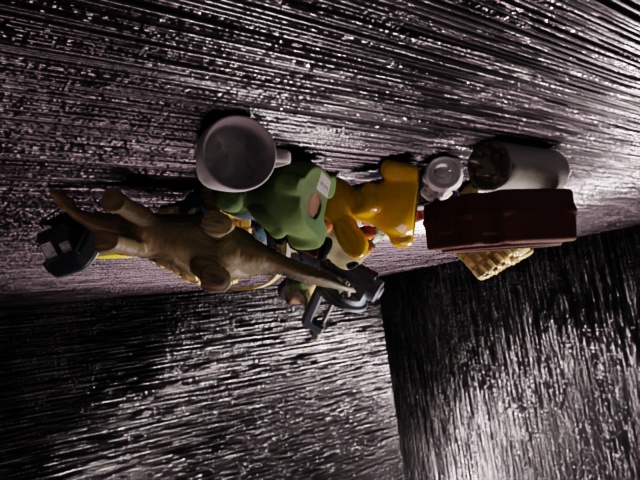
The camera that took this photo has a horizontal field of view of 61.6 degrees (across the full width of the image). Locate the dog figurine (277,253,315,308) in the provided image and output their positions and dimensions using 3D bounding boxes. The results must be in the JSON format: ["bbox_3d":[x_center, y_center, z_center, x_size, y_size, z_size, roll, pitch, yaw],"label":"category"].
[{"bbox_3d":[-0.014,0.069,1.319,0.192,0.219,0.108,-6,175,-4],"label":"dog figurine"}]

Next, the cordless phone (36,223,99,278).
[{"bbox_3d":[-0.410,-0.003,1.004,0.147,0.088,0.184,-14,-172,40],"label":"cordless phone"}]

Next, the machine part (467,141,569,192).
[{"bbox_3d":[0.313,-0.111,0.840,0.243,0.079,0.079,-2,171,-37],"label":"machine part"}]

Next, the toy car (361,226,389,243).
[{"bbox_3d":[0.137,-0.018,1.300,0.202,0.056,0.074,-10,-167,-32],"label":"toy car"}]

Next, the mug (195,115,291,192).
[{"bbox_3d":[-0.095,-0.095,0.618,0.109,0.080,0.107,-10,-175,-26],"label":"mug"}]

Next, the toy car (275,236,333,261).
[{"bbox_3d":[-0.031,-0.030,0.886,0.089,0.053,0.202,24,-162,-17],"label":"toy car"}]

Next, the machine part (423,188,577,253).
[{"bbox_3d":[0.285,-0.026,0.861,0.201,0.087,0.201,-4,177,-20],"label":"machine part"}]

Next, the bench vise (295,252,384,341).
[{"bbox_3d":[0.013,0.109,1.172,0.224,0.240,0.129,24,-159,2],"label":"bench vise"}]

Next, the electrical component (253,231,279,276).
[{"bbox_3d":[-0.126,0.023,1.255,0.058,0.115,0.134,-6,174,-19],"label":"electrical component"}]

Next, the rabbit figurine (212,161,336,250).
[{"bbox_3d":[-0.086,-0.057,0.753,0.170,0.121,0.159,6,174,26],"label":"rabbit figurine"}]

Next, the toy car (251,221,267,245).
[{"bbox_3d":[-0.169,0.004,1.147,0.162,0.109,0.103,-2,-166,37],"label":"toy car"}]

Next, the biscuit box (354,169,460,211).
[{"bbox_3d":[0.142,-0.079,0.958,0.203,0.062,0.059,-10,172,24],"label":"biscuit box"}]

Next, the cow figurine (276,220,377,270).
[{"bbox_3d":[-0.002,-0.003,1.038,0.195,0.085,0.127,25,123,-15],"label":"cow figurine"}]

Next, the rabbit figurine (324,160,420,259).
[{"bbox_3d":[0.072,-0.052,0.874,0.173,0.162,0.122,9,-173,8],"label":"rabbit figurine"}]

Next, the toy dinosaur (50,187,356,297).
[{"bbox_3d":[-0.160,0.013,0.792,0.471,0.105,0.198,20,177,-5],"label":"toy dinosaur"}]

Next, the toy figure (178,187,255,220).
[{"bbox_3d":[-0.148,-0.060,0.859,0.154,0.058,0.064,0,160,-16],"label":"toy figure"}]
